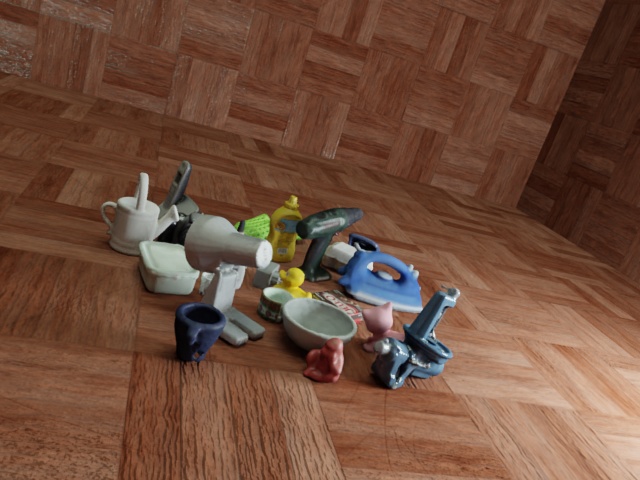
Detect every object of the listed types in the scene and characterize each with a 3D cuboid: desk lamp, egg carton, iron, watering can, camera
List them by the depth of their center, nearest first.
[{"bbox_3d":[-0.188,0.073,1.183,0.202,0.213,0.118,27,20,26],"label":"desk lamp"},{"bbox_3d":[-0.434,-0.068,1.390,0.173,0.194,0.100,1,24,-42],"label":"watering can"},{"bbox_3d":[-0.341,-0.015,1.477,0.143,0.101,0.136,13,19,-15],"label":"camera"},{"bbox_3d":[0.182,0.102,1.575,0.258,0.141,0.118,16,18,-6],"label":"iron"},{"bbox_3d":[0.083,0.062,1.716,0.150,0.069,0.107,24,19,17],"label":"egg carton"}]

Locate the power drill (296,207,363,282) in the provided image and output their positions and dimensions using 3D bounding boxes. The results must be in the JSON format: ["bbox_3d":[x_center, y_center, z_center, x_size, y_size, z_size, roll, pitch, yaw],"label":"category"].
[{"bbox_3d":[0.015,0.006,1.587,0.075,0.208,0.230,31,22,35],"label":"power drill"}]

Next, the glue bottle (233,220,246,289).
[{"bbox_3d":[-0.205,0.033,1.350,0.078,0.173,0.037,7,21,-32],"label":"glue bottle"}]

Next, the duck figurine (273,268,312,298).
[{"bbox_3d":[-0.063,0.112,1.398,0.104,0.086,0.078,24,19,18],"label":"duck figurine"}]

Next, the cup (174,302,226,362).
[{"bbox_3d":[-0.226,0.178,1.029,0.092,0.095,0.117,17,18,-4],"label":"cup"}]

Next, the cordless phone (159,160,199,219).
[{"bbox_3d":[-0.387,-0.121,1.607,0.094,0.185,0.147,2,24,-41],"label":"cordless phone"}]

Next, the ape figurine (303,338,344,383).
[{"bbox_3d":[0.017,0.231,1.116,0.076,0.092,0.077,4,23,-38],"label":"ape figurine"}]

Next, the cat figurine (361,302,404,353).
[{"bbox_3d":[0.149,0.200,1.293,0.127,0.118,0.067,22,18,11],"label":"cat figurine"}]

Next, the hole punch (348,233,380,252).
[{"bbox_3d":[0.138,0.022,1.851,0.108,0.091,0.101,23,18,13],"label":"hole punch"}]

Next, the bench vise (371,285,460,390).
[{"bbox_3d":[0.212,0.202,1.183,0.121,0.220,0.208,29,21,30],"label":"bench vise"}]

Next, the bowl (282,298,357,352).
[{"bbox_3d":[-0.009,0.194,1.226,0.167,0.075,0.167,17,18,-5],"label":"bowl"}]
